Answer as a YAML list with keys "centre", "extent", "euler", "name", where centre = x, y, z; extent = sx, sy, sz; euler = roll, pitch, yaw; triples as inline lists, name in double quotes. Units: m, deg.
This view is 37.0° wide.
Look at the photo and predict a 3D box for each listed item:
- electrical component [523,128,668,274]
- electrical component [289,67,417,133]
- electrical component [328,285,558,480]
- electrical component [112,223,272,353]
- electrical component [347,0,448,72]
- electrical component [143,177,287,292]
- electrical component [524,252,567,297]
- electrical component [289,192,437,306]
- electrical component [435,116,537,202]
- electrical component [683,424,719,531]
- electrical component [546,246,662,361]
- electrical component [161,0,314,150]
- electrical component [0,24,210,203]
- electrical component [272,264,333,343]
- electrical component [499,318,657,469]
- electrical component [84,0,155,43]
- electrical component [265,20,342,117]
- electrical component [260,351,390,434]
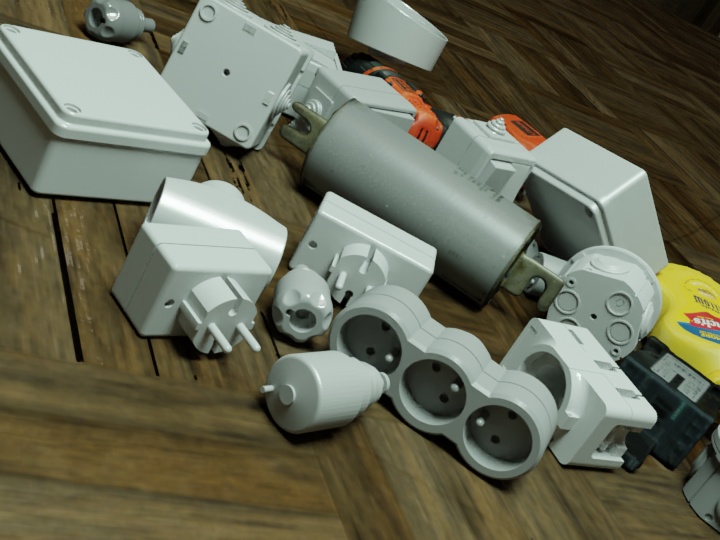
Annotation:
- centre: [0.194, -0.048, 0.899]
  extent: [0.109, 0.056, 0.108]
  euler: [43, -17, 50]
  name: "electrical component"
- centre: [-0.008, -0.124, 0.893]
  extent: [0.096, 0.061, 0.061]
  euler: [-1, 39, -49]
  name: "electrical component"
- centre: [0.053, 0.058, 0.629]
  extent: [0.138, 0.052, 0.074]
  euler: [35, 25, 9]
  name: "electrical component"
- centre: [-0.080, 0.017, 0.565]
  extent: [0.066, 0.047, 0.076]
  euler: [3, 36, -46]
  name: "electrical component"
- centre: [0.037, -0.235, 1.045]
  extent: [0.099, 0.064, 0.099]
  euler: [22, 12, -5]
  name: "electrical component"
- centre: [-0.088, -0.028, 0.645]
  extent: [0.077, 0.044, 0.079]
  euler: [23, 26, -17]
  name: "electrical component"
- centre: [0.164, 0.011, 0.856]
  extent: [0.065, 0.044, 0.044]
  euler: [19, 26, -12]
  name: "electrical component"
- centre: [0.000, 0.000, 0.686]
  extent: [0.083, 0.047, 0.075]
  euler: [28, 25, -5]
  name: "electrical component"
- centre: [0.098, -0.079, 0.884]
  extent: [0.062, 0.096, 0.061]
  euler: [4, 36, -43]
  name: "electrical component"
- centre: [0.256, 0.141, 0.700]
  extent: [0.080, 0.051, 0.080]
  euler: [24, 25, -12]
  name: "electrical component"
- centre: [0.180, 0.026, 0.800]
  extent: [0.080, 0.080, 0.051]
  euler: [36, 31, 11]
  name: "electrical component"
- centre: [-0.095, -0.146, 0.797]
  extent: [0.100, 0.099, 0.048]
  euler: [30, 12, -1]
  name: "electrical component"
- centre: [-0.167, -0.095, 0.667]
  extent: [0.109, 0.056, 0.108]
  euler: [2, 37, -47]
  name: "electrical component"
- centre: [-0.034, 0.015, 0.636]
  extent: [0.035, 0.035, 0.061]
  euler: [24, 23, -15]
  name: "electrical component"
- centre: [0.133, 0.078, 0.684]
  extent: [0.056, 0.050, 0.089]
  euler: [12, 30, -35]
  name: "electrical component"
- centre: [-0.190, -0.200, 0.867]
  extent: [0.035, 0.035, 0.061]
  euler: [42, 25, 23]
  name: "electrical component"
- centre: [-0.067, -0.175, 0.925]
  extent: [0.096, 0.061, 0.061]
  euler: [21, 26, -20]
  name: "electrical component"
- centre: [-0.014, 0.062, 0.562]
  extent: [0.078, 0.040, 0.040]
  euler: [0, 38, -49]
  name: "electrical component"
